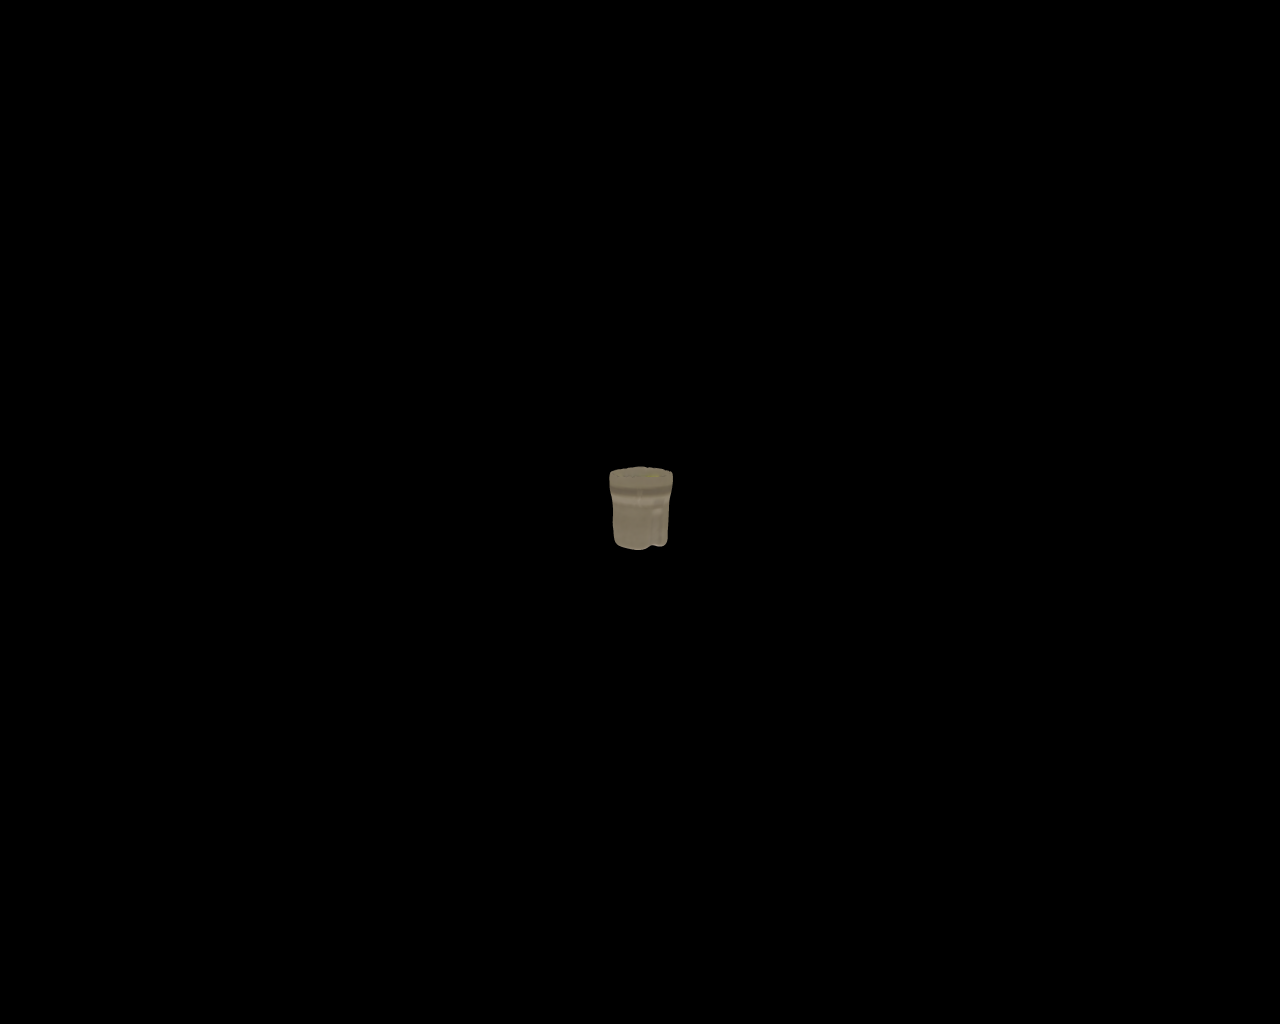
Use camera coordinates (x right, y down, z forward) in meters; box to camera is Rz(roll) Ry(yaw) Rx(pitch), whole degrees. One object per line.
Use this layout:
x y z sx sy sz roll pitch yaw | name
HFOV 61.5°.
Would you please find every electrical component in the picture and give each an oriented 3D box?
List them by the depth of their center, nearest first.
0.001 -0.003 0.650 0.040 0.046 0.040 0 10 0 | electrical component
